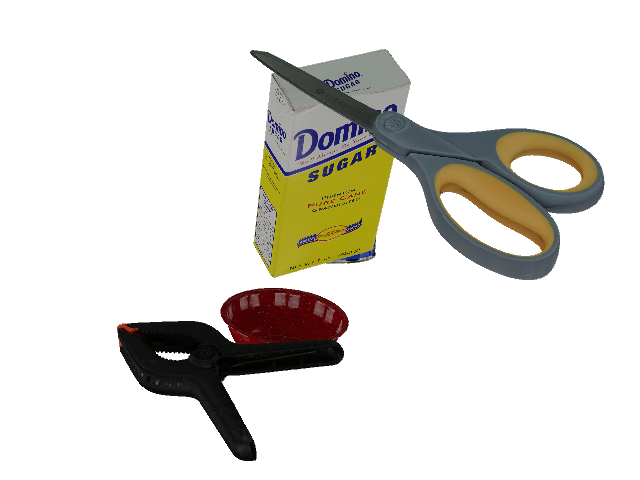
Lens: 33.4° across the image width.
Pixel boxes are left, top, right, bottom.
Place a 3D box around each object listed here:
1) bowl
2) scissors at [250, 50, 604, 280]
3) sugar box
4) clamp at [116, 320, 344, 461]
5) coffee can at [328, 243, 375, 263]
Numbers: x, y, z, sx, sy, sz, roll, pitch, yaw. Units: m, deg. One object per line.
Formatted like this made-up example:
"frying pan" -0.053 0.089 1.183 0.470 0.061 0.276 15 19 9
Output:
"bowl" -0.047 0.117 1.346 0.162 0.055 0.162 5 22 -2
"scissors" 0.056 -0.056 0.529 0.096 0.016 0.202 -25 53 -22
"sugar box" 0.005 -0.053 0.790 0.093 0.048 0.176 -16 -35 -21
"clamp" -0.094 0.113 0.981 0.210 0.036 0.164 20 37 31
"coffee can" 0.011 -0.056 1.117 0.103 0.140 0.103 3 13 -1
